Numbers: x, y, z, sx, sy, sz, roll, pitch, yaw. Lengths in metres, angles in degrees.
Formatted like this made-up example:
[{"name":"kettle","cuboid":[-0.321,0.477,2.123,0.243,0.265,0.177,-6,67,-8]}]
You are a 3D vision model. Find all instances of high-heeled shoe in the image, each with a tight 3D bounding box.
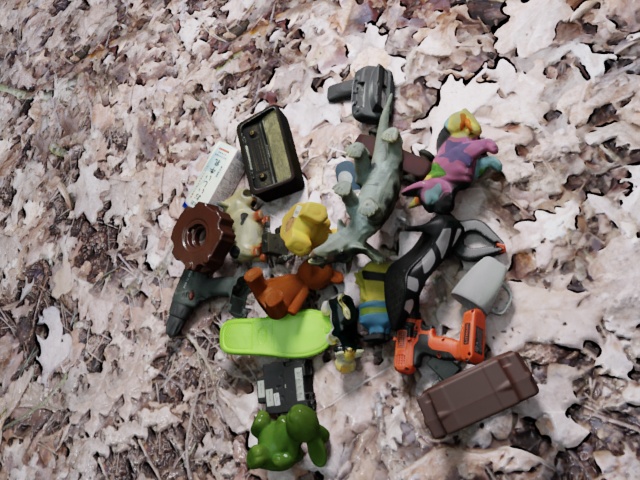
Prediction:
[{"name":"high-heeled shoe","cuboid":[0.219,0.068,1.114,0.086,0.145,0.248,-150,66,-62]}]

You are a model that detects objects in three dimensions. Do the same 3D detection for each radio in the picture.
[{"name":"radio","cuboid":[-0.130,-0.219,1.385,0.131,0.073,0.229,-21,67,17]}]

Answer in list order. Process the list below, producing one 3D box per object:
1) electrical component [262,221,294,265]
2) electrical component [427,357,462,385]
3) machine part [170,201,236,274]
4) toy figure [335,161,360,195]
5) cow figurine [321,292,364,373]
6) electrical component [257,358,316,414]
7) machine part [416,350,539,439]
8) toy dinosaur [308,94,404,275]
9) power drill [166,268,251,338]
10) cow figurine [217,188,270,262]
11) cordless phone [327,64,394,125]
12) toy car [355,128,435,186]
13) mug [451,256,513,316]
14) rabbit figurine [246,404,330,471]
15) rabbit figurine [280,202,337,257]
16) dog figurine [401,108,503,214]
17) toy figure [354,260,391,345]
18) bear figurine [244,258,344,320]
[{"name":"electrical component","cuboid":[-0.100,0.007,1.311,0.045,0.078,0.102,-21,59,44]},{"name":"electrical component","cuboid":[0.252,0.257,1.102,0.063,0.021,0.094,42,94,28]},{"name":"machine part","cuboid":[-0.291,-0.007,1.322,0.179,0.056,0.179,-8,75,30]},{"name":"toy figure","cuboid":[0.079,-0.113,1.272,0.064,0.058,0.154,-47,56,50]},{"name":"cow figurine","cuboid":[0.055,0.200,1.152,0.068,0.098,0.167,-6,74,-16]},{"name":"electrical component","cuboid":[-0.079,0.331,1.210,0.134,0.058,0.115,-12,68,21]},{"name":"machine part","cuboid":[0.287,0.277,0.978,0.201,0.201,0.087,-30,70,14]},{"name":"toy dinosaur","cuboid":[0.117,-0.104,1.155,0.131,0.192,0.405,17,65,24]},{"name":"power drill","cuboid":[-0.279,0.147,1.348,0.208,0.086,0.232,4,74,33]},{"name":"cow figurine","cuboid":[-0.195,-0.038,1.359,0.127,0.085,0.195,-5,74,16]},{"name":"cordless phone","cuboid":[0.089,-0.349,1.334,0.184,0.088,0.146,-5,74,35]},{"name":"toy car","cuboid":[0.169,-0.191,1.254,0.202,0.053,0.089,27,82,24]},{"name":"mug","cuboid":[0.338,0.094,1.083,0.110,0.080,0.107,31,82,14]},{"name":"rabbit figurine","cuboid":[-0.054,0.412,1.113,0.170,0.159,0.121,-51,14,34]},{"name":"rabbit figurine","cuboid":[-0.003,-0.004,1.232,0.162,0.173,0.122,-6,64,70]},{"name":"dog figurine","cuboid":[0.266,-0.157,1.154,0.219,0.108,0.192,-31,62,5]},{"name":"toy figure","cuboid":[0.127,0.132,1.164,0.089,0.082,0.180,-7,67,10]},{"name":"bear figurine","cuboid":[-0.051,0.090,1.204,0.196,0.131,0.120,-34,56,-13]}]
